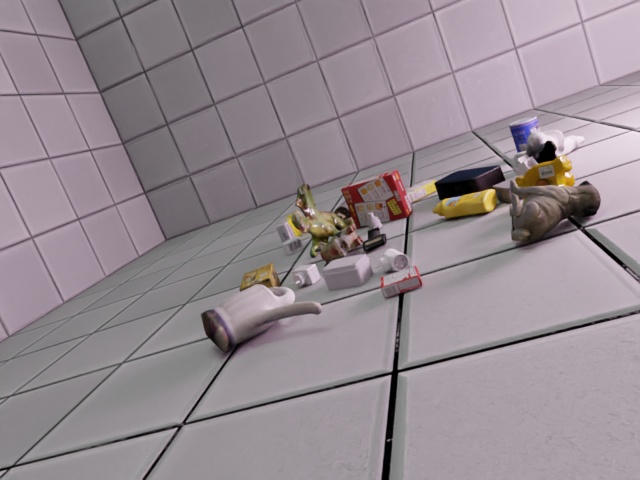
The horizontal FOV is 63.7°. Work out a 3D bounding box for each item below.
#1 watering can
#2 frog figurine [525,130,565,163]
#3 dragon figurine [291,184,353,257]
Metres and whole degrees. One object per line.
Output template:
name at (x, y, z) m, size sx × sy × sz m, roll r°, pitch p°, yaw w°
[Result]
watering can at (-0.149, 0.173, 1.191) m, size 0.226 × 0.103 × 0.347 m, roll -28°, pitch 12°, yaw -24°
frog figurine at (0.733, -0.302, 1.680) m, size 0.120 × 0.137 × 0.163 m, roll -48°, pitch 13°, yaw 38°
dragon figurine at (0.005, -0.090, 1.790) m, size 0.121 × 0.241 × 0.417 m, roll -22°, pitch 12°, yaw 25°
